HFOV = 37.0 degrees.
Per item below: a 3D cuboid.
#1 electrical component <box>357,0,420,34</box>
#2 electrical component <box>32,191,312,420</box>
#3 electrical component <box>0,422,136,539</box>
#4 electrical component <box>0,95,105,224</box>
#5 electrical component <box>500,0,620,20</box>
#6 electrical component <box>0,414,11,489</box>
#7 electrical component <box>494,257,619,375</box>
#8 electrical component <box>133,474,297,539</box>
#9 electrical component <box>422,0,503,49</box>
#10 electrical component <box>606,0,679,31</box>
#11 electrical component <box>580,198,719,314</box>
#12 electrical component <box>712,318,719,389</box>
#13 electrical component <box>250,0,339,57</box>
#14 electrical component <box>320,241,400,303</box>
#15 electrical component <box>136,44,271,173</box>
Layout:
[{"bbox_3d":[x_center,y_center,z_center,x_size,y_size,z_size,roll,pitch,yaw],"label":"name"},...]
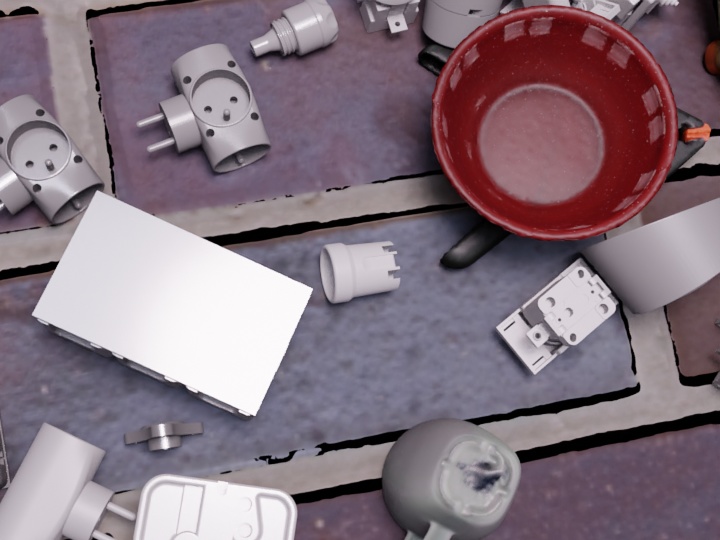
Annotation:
[{"bbox_3d":[0.020,-0.204,0.766,0.048,0.055,0.066,-15,81,-11],"label":"electrical component"},{"bbox_3d":[-0.119,0.026,0.697,0.150,0.061,0.089,25,76,-2],"label":"electrical component"},{"bbox_3d":[-0.180,0.147,0.673,0.079,0.043,0.077,26,76,-2],"label":"electrical component"},{"bbox_3d":[-0.224,-0.063,0.709,0.079,0.044,0.077,-38,86,-14],"label":"electrical component"},{"bbox_3d":[0.140,-0.195,0.770,0.042,0.063,0.081,-43,45,-15],"label":"electrical component"},{"bbox_3d":[-0.290,0.053,0.668,0.105,0.060,0.186,-11,80,-10],"label":"electrical component"},{"bbox_3d":[0.138,0.029,0.731,0.081,0.064,0.042,-39,87,-14],"label":"electrical component"},{"bbox_3d":[-0.090,0.160,0.674,0.095,0.059,0.053,9,77,-6],"label":"electrical component"},{"bbox_3d":[0.073,-0.189,0.765,0.055,0.047,0.055,7,40,-6],"label":"electrical component"},{"bbox_3d":[0.191,-0.219,0.790,0.096,0.061,0.061,40,76,2],"label":"electrical component"},{"bbox_3d":[0.209,-0.015,0.733,0.099,0.099,0.064,-34,91,-13],"label":"electrical component"},{"bbox_3d":[0.285,0.067,0.755,0.081,0.042,0.063,35,80,1],"label":"electrical component"},{"bbox_3d":[-0.048,-0.167,0.761,0.061,0.035,0.035,-24,83,-9],"label":"electrical component"},{"bbox_3d":[0.000,0.000,0.731,0.046,0.040,0.040,-8,80,-16],"label":"electrical component"},{"bbox_3d":[-0.112,-0.104,0.733,0.079,0.044,0.077,-22,82,-11],"label":"electrical component"}]
